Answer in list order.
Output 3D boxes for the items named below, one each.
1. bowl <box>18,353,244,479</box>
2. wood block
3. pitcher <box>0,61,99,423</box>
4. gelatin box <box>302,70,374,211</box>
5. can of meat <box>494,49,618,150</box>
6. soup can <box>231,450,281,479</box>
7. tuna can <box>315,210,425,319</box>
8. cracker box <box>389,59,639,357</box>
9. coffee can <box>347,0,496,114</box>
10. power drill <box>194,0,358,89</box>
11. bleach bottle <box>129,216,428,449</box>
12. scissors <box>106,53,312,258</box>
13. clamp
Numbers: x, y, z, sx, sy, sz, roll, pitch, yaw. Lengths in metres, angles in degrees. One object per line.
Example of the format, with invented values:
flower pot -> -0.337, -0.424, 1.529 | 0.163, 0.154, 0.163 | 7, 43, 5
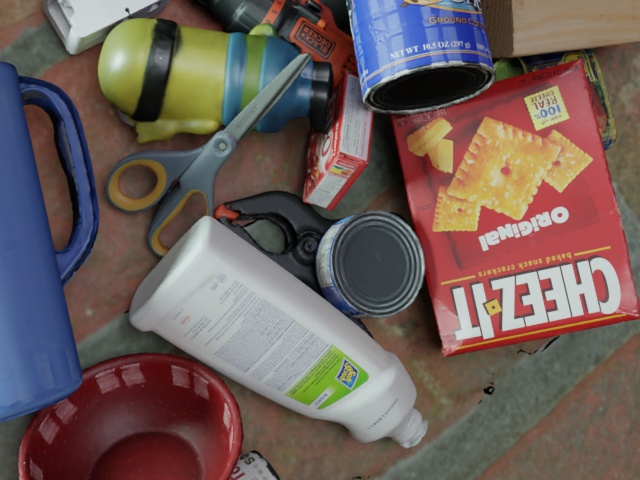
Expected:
bowl -> -0.132, 0.161, 0.777 | 0.162, 0.055, 0.162 | -3, 46, 3
wood block -> 0.207, -0.209, 0.915 | 0.205, 0.091, 0.090 | -12, 105, -33
pitcher -> -0.239, 0.001, 0.752 | 0.149, 0.145, 0.243 | -15, 92, 10
gelatin box -> 0.015, -0.080, 0.859 | 0.030, 0.073, 0.089 | 17, 55, -16
can of meat -> 0.210, -0.119, 0.956 | 0.083, 0.058, 0.102 | -13, 87, -22
soup can -> -0.076, 0.214, 0.808 | 0.102, 0.069, 0.068 | -29, 93, -21
tuna can -> 0.039, 0.021, 0.855 | 0.086, 0.034, 0.086 | 4, 81, -26
cracker box -> 0.159, -0.024, 0.881 | 0.164, 0.072, 0.214 | -13, 87, 11
coffee can -> 0.072, -0.180, 0.822 | 0.102, 0.103, 0.140 | -5, 78, -20
power drill -> -0.003, -0.230, 0.896 | 0.184, 0.057, 0.187 | 33, 77, -16
bleach bottle -> -0.020, 0.092, 0.840 | 0.250, 0.068, 0.103 | 38, 110, -18
scissors -> -0.093, -0.076, 0.805 | 0.096, 0.016, 0.202 | 28, 114, -4
clamp -> -0.006, 0.001, 0.876 | 0.171, 0.039, 0.120 | 32, 65, -17
